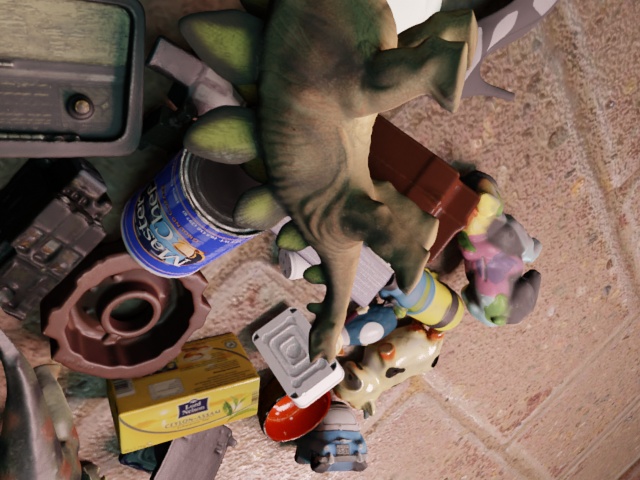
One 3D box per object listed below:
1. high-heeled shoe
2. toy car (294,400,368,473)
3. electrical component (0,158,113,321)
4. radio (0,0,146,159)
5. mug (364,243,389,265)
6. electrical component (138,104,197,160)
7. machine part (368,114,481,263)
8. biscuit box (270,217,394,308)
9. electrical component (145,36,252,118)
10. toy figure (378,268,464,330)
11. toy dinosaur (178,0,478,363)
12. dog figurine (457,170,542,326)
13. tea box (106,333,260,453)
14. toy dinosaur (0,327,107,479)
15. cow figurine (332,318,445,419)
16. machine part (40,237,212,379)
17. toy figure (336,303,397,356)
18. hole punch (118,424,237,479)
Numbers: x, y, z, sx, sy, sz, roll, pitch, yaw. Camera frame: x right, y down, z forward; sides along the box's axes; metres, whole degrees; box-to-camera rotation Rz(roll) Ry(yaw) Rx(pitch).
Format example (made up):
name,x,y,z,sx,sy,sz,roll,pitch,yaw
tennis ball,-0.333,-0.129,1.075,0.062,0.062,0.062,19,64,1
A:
name,x,y,z,sx,sy,sz,roll,pitch,yaw
high-heeled shoe,0.197,-0.277,0.638,0.145,0.086,0.248,18,92,-7
toy car,0.018,0.312,0.864,0.109,0.103,0.161,2,164,-10
electrical component,-0.249,-0.015,0.477,0.134,0.115,0.058,-48,135,-4
radio,-0.257,-0.130,0.412,0.229,0.073,0.131,-5,111,-28
mug,0.104,-0.029,0.721,0.107,0.081,0.109,-25,128,-31
electrical component,-0.136,-0.101,0.518,0.063,0.094,0.021,20,63,-40
machine part,0.050,-0.063,0.553,0.201,0.201,0.087,36,92,3
biscuit box,-0.001,-0.002,0.633,0.063,0.059,0.202,-50,123,-4
electrical component,-0.113,-0.154,0.516,0.119,0.048,0.074,18,108,-38
toy figure,0.147,0.084,0.809,0.082,0.089,0.180,-45,135,12
toy dinosaur,0.004,-0.120,0.377,0.199,0.105,0.470,10,110,12
dog figurine,0.238,0.010,0.780,0.219,0.109,0.191,38,58,-44
tea box,-0.171,0.185,0.671,0.169,0.098,0.068,-7,122,-27
toy dinosaur,-0.286,0.239,0.532,0.131,0.192,0.404,-26,161,-30
cow figurine,0.106,0.204,0.871,0.195,0.086,0.127,-18,121,-23
machine part,-0.214,0.074,0.599,0.179,0.056,0.179,-17,128,-23
toy figure,0.039,0.136,0.800,0.154,0.058,0.064,-17,88,-21
hole punch,-0.196,0.287,0.742,0.142,0.092,0.116,48,59,-40
